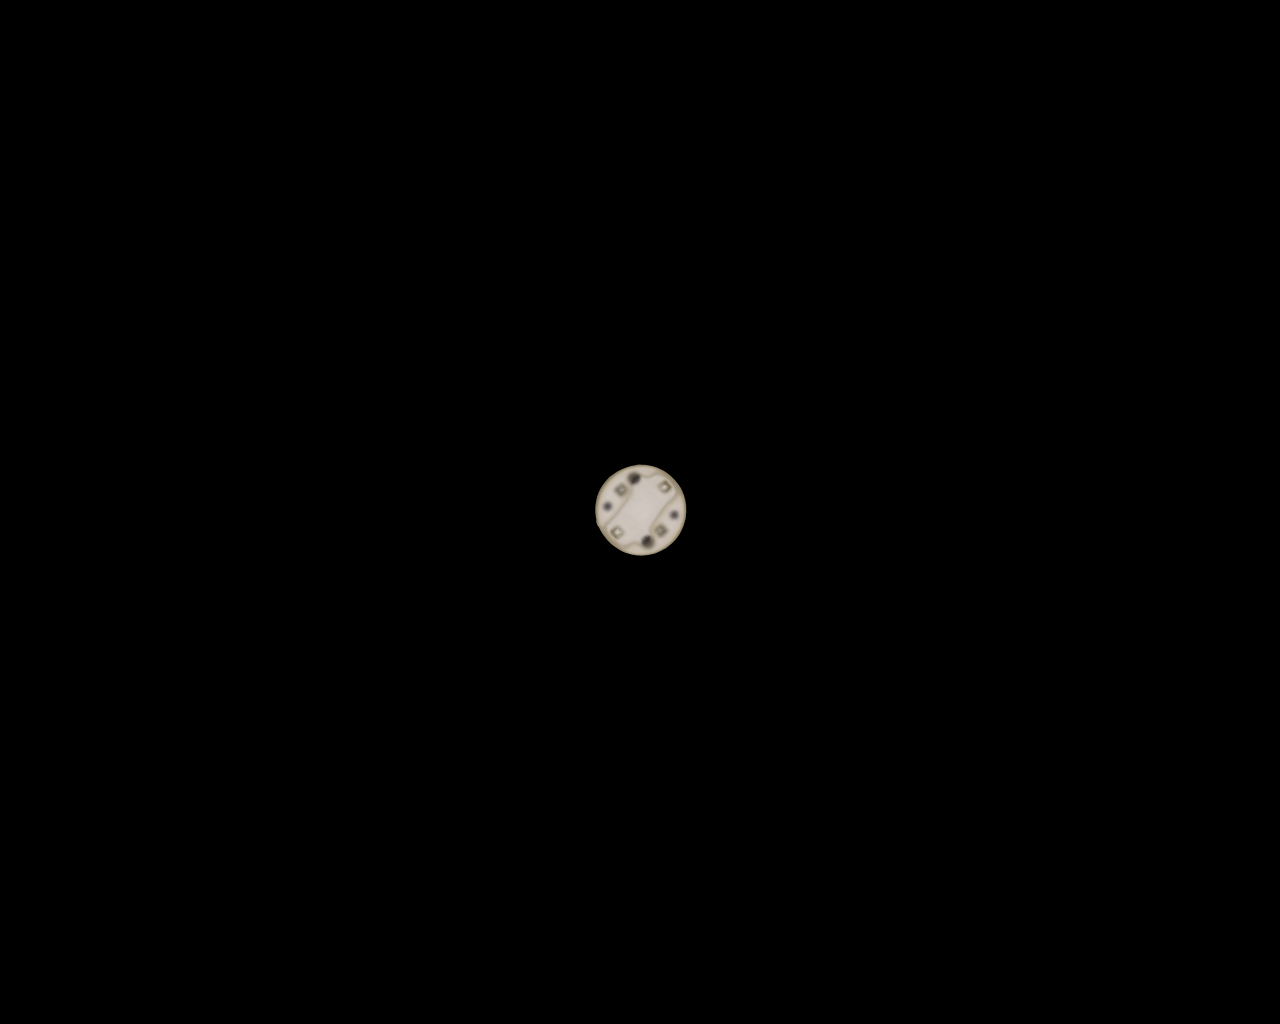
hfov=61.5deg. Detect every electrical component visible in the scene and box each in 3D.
[{"bbox_3d":[0.001,-0.003,0.650,0.055,0.055,0.047,0,4,0],"label":"electrical component"}]
